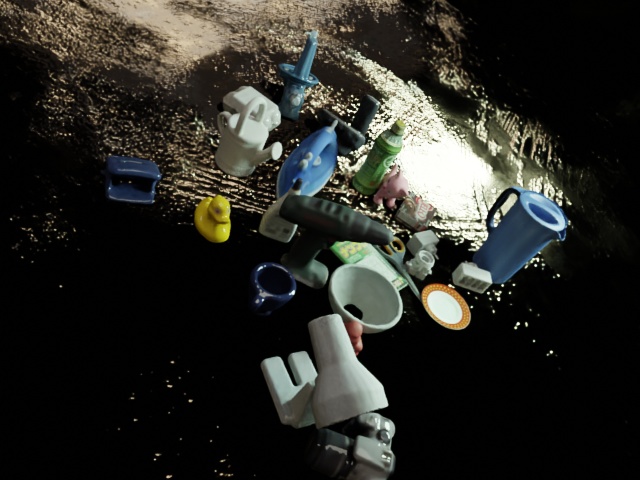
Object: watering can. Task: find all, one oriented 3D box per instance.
[{"bbox_3d":[-0.165,-0.246,1.337,0.173,0.194,0.101,25,42,-6],"label":"watering can"}]

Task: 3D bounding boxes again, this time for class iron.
[{"bbox_3d":[-0.024,-0.195,1.410,0.118,0.141,0.258,31,41,0],"label":"iron"}]

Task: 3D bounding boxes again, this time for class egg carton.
[{"bbox_3d":[-0.179,-0.343,1.516,0.150,0.069,0.107,36,42,6],"label":"egg carton"}]

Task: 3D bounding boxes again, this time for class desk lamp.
[{"bbox_3d":[0.003,0.234,0.953,0.118,0.213,0.203,-5,53,-34],"label":"desk lamp"}]

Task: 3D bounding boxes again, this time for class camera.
[{"bbox_3d":[0.051,0.348,0.956,0.137,0.100,0.143,25,42,-7],"label":"camera"}]

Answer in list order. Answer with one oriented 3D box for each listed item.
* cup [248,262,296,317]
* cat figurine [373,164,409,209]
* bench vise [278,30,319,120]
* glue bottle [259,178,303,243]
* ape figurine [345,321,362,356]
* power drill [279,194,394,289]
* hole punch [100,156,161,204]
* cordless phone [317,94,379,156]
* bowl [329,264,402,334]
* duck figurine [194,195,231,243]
[{"bbox_3d":[-0.108,0.112,1.097,0.091,0.095,0.118,33,41,3],"label":"cup"},{"bbox_3d":[0.195,-0.148,1.511,0.067,0.117,0.127,18,43,-14],"label":"cat figurine"},{"bbox_3d":[-0.045,-0.455,1.592,0.122,0.219,0.207,3,48,-28],"label":"bench vise"},{"bbox_3d":[-0.071,-0.069,1.235,0.078,0.173,0.037,21,42,-11],"label":"glue bottle"},{"bbox_3d":[0.052,0.191,1.116,0.078,0.092,0.076,30,41,-1],"label":"ape figurine"},{"bbox_3d":[0.011,0.004,1.186,0.230,0.208,0.075,26,41,-5],"label":"power drill"},{"bbox_3d":[-0.388,-0.138,1.178,0.109,0.091,0.101,5,48,-27],"label":"hole punch"},{"bbox_3d":[0.080,-0.342,1.581,0.147,0.185,0.094,35,41,4],"label":"cordless phone"},{"bbox_3d":[0.085,0.135,1.203,0.168,0.074,0.167,17,43,-16],"label":"bowl"},{"bbox_3d":[-0.218,-0.058,1.204,0.078,0.086,0.104,-6,53,-34],"label":"duck figurine"}]
